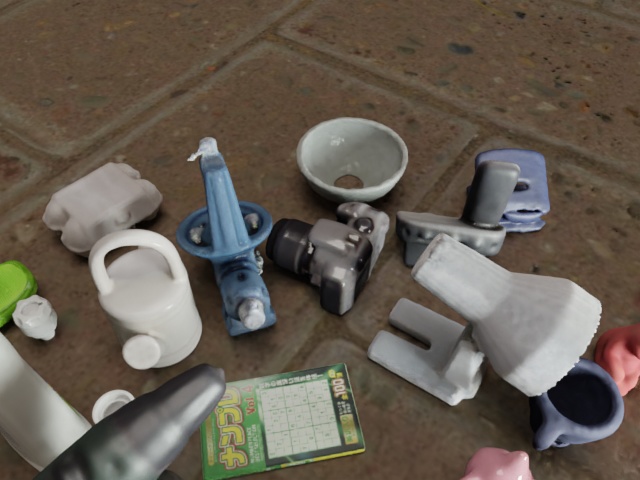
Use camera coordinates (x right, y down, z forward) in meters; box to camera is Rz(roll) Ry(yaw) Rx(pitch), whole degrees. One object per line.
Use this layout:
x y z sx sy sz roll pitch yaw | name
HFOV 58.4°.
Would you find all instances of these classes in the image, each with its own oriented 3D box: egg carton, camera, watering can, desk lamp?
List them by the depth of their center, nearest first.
0.165 0.094 0.621 0.202 0.214 0.118 25 55 18 | desk lamp
-0.195 0.063 0.649 0.101 0.194 0.172 -26 56 -20 | watering can
0.007 0.003 0.764 0.136 0.101 0.143 21 53 15 | camera
-0.306 -0.044 0.815 0.107 0.069 0.150 36 58 25 | egg carton

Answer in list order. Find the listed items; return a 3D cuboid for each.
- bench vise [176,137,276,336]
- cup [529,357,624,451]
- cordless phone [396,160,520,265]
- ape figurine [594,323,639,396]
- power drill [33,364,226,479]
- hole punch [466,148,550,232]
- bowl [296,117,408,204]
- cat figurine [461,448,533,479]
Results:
-0.097 -0.004 0.690 0.122 0.220 0.207 -30 57 -23 | bench vise
0.257 0.194 0.618 0.091 0.095 0.118 38 59 26 | cup
0.178 -0.045 0.753 0.147 0.185 0.094 6 51 4 | cordless phone
0.370 0.130 0.675 0.078 0.092 0.076 -3 51 -3 | ape figurine
-0.172 0.223 0.509 0.230 0.208 0.075 -34 59 -25 | power drill
0.279 -0.072 0.839 0.108 0.091 0.101 -1 51 -2 | hole punch
0.047 -0.108 0.873 0.167 0.075 0.167 1 51 -1 | bowl
0.194 0.244 0.560 0.127 0.118 0.067 12 51 8 | cat figurine
